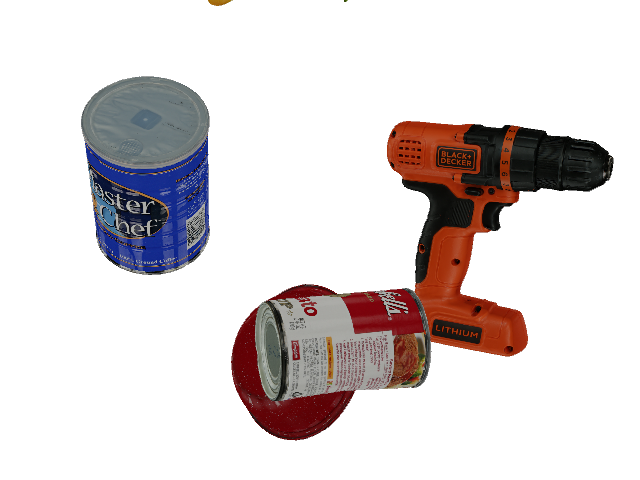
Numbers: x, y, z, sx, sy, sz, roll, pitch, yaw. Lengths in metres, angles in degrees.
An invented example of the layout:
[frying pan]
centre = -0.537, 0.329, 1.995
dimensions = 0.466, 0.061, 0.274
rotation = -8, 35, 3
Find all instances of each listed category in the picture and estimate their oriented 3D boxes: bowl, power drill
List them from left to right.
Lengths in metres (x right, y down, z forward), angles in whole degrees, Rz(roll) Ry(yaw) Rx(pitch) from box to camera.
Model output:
[bowl]
centre = -0.038, 0.118, 1.076
dimensions = 0.162, 0.162, 0.055
rotation = 0, -14, 39
[power drill]
centre = 0.141, -0.003, 0.883
dimensions = 0.185, 0.188, 0.057
rotation = 9, 15, 26

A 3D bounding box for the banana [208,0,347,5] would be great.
[banana]
centre = -0.046, -0.261, 1.030
dimensions = 0.197, 0.070, 0.037
rotation = -17, -29, -45

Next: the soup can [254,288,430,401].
[soup can]
centre = 0.013, 0.069, 0.711
dimensions = 0.102, 0.068, 0.069
rotation = -4, 1, -18

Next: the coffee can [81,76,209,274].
[coffee can]
centre = -0.146, -0.054, 0.910
dimensions = 0.102, 0.103, 0.140
rotation = 0, -40, -5
